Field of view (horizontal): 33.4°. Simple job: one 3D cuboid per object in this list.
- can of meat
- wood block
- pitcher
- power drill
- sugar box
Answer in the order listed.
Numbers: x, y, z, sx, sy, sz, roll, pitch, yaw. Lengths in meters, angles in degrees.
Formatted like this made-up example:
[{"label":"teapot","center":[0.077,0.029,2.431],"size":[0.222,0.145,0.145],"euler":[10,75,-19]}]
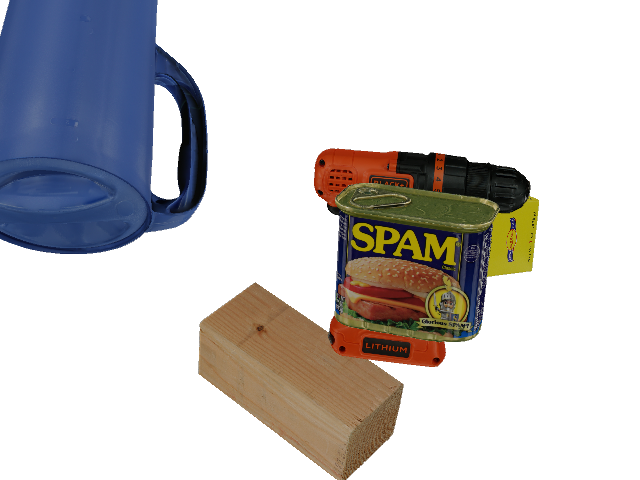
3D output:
[{"label":"can of meat","center":[0.059,0.015,0.691],"size":[0.102,0.084,0.057],"euler":[9,22,17]},{"label":"wood block","center":[-0.024,0.147,1.130],"size":[0.206,0.090,0.090],"euler":[33,49,26]},{"label":"pitcher","center":[-0.174,-0.118,0.804],"size":[0.145,0.243,0.149],"euler":[-11,-31,20]},{"label":"power drill","center":[0.082,0.014,0.934],"size":[0.184,0.188,0.057],"euler":[6,17,7]},{"label":"sugar box","center":[0.172,-0.003,1.249],"size":[0.175,0.093,0.048],"euler":[-7,18,-31]}]
